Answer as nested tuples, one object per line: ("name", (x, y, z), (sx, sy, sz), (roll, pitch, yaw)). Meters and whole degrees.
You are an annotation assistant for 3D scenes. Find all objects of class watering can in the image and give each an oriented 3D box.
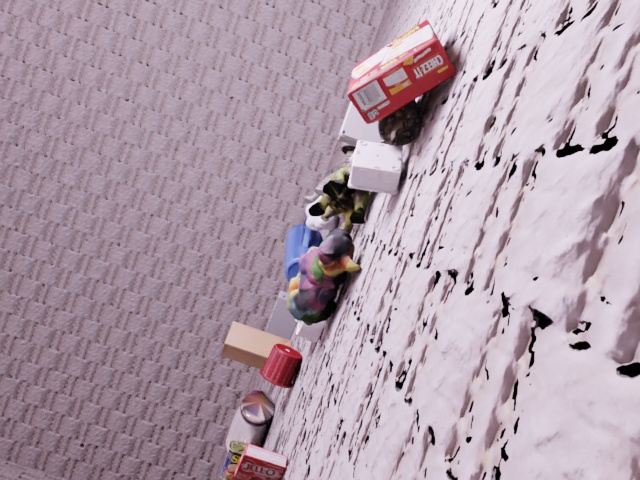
("watering can", (-0.212, 0.550, 1.553), (0.352, 0.104, 0.222), (-90, 21, -76))

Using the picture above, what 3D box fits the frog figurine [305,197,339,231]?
("frog figurine", (0.005, -0.083, 1.647), (0.135, 0.122, 0.162), (-46, 3, 24))

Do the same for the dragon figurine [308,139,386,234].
("dragon figurine", (0.089, -0.151, 1.184), (0.402, 0.122, 0.248), (-51, 9, 48))
